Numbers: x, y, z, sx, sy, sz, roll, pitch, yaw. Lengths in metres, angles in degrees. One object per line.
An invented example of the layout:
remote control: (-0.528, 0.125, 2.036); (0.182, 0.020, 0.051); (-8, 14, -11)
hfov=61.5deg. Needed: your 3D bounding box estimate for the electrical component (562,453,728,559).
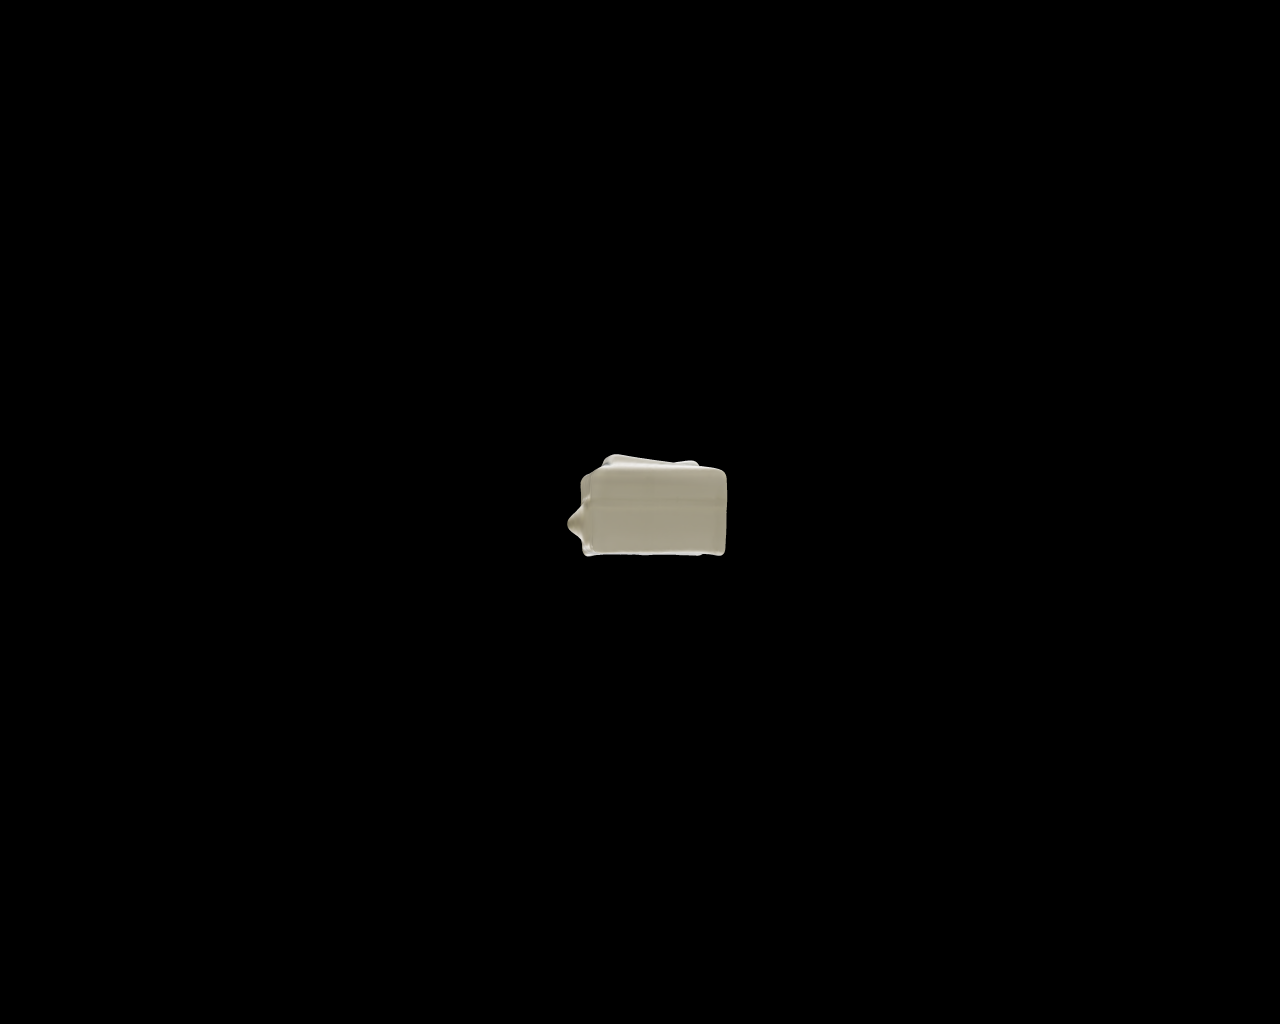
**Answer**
electrical component: (0.001, -0.003, 0.650); (0.096, 0.061, 0.061); (1, -4, -11)
